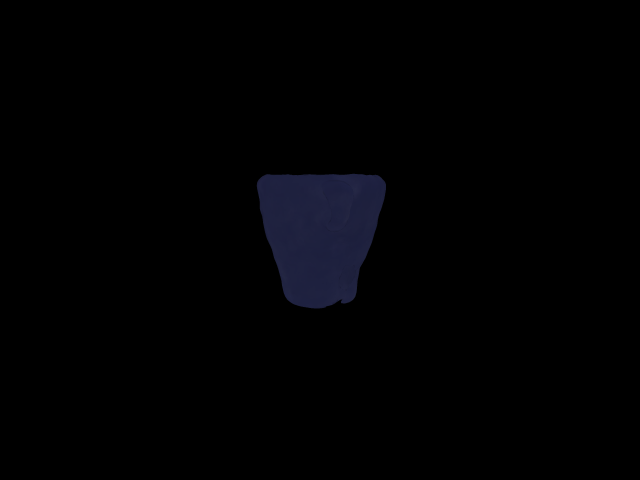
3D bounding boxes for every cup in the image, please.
[{"bbox_3d":[0.004,0.001,0.400,0.092,0.095,0.117,-1,7,-11],"label":"cup"}]
